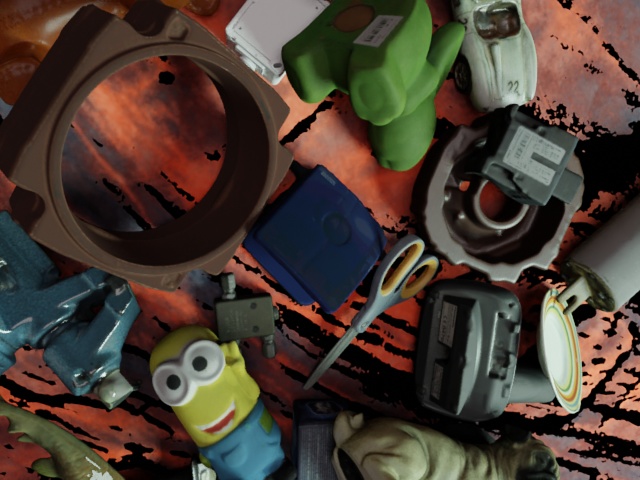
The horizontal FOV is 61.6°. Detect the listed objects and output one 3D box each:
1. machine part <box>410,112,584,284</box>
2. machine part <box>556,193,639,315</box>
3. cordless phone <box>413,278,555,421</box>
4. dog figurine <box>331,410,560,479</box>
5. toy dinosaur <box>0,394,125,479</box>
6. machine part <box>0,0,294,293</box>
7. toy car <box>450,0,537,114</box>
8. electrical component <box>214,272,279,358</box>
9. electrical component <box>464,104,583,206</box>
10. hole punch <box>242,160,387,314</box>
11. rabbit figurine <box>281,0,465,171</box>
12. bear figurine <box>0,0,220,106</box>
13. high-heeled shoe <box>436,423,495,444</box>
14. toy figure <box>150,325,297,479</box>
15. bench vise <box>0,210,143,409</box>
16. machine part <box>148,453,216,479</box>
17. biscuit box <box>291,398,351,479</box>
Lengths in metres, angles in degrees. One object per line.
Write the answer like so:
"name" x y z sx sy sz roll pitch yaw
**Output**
"machine part" 0.184 -0.044 0.568 0.179 0.056 0.179 -1 96 -10
"machine part" 0.356 -0.001 0.595 0.243 0.079 0.079 -39 101 -7
"cordless phone" 0.199 0.121 0.586 0.184 0.089 0.146 6 93 -23
"dog figurine" 0.122 0.207 0.513 0.190 0.121 0.172 -26 92 -26
"toy dinosaur" -0.145 0.281 0.454 0.199 0.105 0.470 -2 122 -1
"machine part" -0.133 -0.070 0.442 0.201 0.087 0.201 33 90 -43
"toy car" 0.171 -0.232 0.546 0.073 0.056 0.201 -13 98 -9
"electrical component" -0.074 0.077 0.546 0.063 0.021 0.094 -7 96 -11
"electrical component" 0.208 -0.070 0.517 0.119 0.048 0.075 29 92 -9
"hole punch" -0.001 -0.002 0.521 0.116 0.092 0.142 -45 98 -8
"rabbit figurine" 0.062 -0.147 0.507 0.159 0.121 0.170 -60 145 -22
"bear figurine" -0.186 -0.206 0.446 0.196 0.132 0.120 -22 118 -3
"high-heeled shoe" 0.171 0.327 0.592 0.145 0.086 0.248 6 89 -9
"toy figure" -0.096 0.165 0.515 0.082 0.089 0.180 -41 105 -33
"bench vise" -0.280 0.094 0.447 0.240 0.129 0.223 -42 94 -22
"machine part" -0.153 0.260 0.541 0.139 0.039 0.084 -10 105 -12
"biscuit box" 0.001 0.271 0.561 0.063 0.059 0.202 1 96 -10
